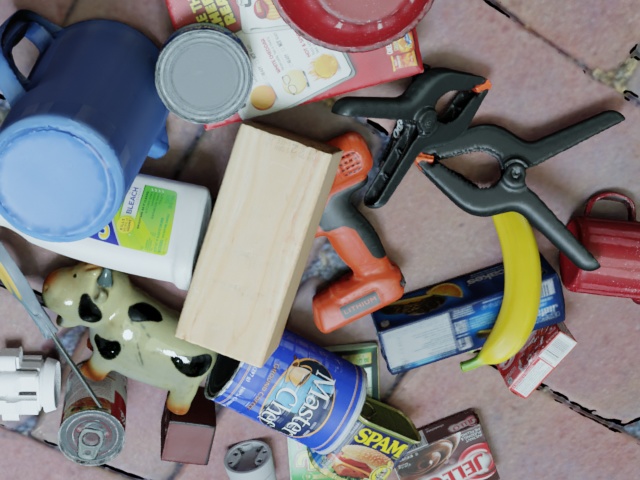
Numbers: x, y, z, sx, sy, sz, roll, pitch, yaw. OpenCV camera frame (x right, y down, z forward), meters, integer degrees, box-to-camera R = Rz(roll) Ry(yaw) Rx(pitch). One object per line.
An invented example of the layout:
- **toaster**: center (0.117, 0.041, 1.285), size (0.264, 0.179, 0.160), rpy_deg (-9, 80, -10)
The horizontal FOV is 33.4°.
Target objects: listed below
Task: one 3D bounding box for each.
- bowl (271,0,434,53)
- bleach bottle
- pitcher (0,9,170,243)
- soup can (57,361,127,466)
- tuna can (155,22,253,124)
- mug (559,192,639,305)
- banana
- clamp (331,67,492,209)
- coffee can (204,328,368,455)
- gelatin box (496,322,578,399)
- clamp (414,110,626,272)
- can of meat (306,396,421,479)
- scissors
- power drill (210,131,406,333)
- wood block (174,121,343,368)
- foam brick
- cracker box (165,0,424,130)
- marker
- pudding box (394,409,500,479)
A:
- **bowl**: center (0.033, -0.234, 0.908), size (0.162, 0.055, 0.162), rpy_deg (-2, 112, -6)
- **bleach bottle**: center (-0.235, -0.023, 1.017), size (0.251, 0.068, 0.102), rpy_deg (10, 73, 2)
- **pitcher**: center (-0.212, -0.102, 0.912), size (0.149, 0.243, 0.145), rpy_deg (4, 116, -3)
- **soup can**: center (-0.237, 0.179, 1.118), size (0.068, 0.102, 0.068), rpy_deg (-3, 115, -7)
- **tuna can**: center (-0.102, -0.148, 0.944), size (0.086, 0.034, 0.086), rpy_deg (-2, 115, -5)
- **mug**: center (0.305, 0.006, 1.129), size (0.081, 0.093, 0.117), rpy_deg (6, 83, -5)
- **banana**: center (0.193, 0.043, 1.094), size (0.069, 0.037, 0.198), rpy_deg (11, 79, 4)
- **clamp**: center (0.088, -0.122, 1.028), size (0.171, 0.039, 0.120), rpy_deg (-41, 131, -14)
- **coffee can**: center (-0.035, 0.150, 1.119), size (0.140, 0.103, 0.103), rpy_deg (29, 108, -17)
- **gelatin box**: center (0.233, 0.120, 1.174), size (0.030, 0.073, 0.089), rpy_deg (33, 107, -20)
- **clamp**: center (0.199, -0.055, 1.076), size (0.210, 0.036, 0.164), rpy_deg (3, 85, 2)
- **can of meat**: center (0.047, 0.225, 1.184), size (0.102, 0.057, 0.084), rpy_deg (27, 108, -31)
- **scissors**: center (-0.282, 0.077, 1.067), size (0.016, 0.096, 0.201), rpy_deg (-35, 114, -20)
- **power drill**: center (-0.007, 0.001, 1.092), size (0.184, 0.057, 0.187), rpy_deg (-25, 116, 4)
- **wood block**: center (-0.056, 0.000, 0.999), size (0.090, 0.090, 0.206), rpy_deg (20, 100, 5)
- **foam brick**: center (-0.143, 0.199, 1.156), size (0.051, 0.078, 0.053), rpy_deg (9, 111, -12)
- **cracker box**: center (-0.026, -0.212, 0.982), size (0.213, 0.072, 0.164), rpy_deg (-15, 115, 0)
- **marker**: center (0.086, -0.119, 1.070), size (0.020, 0.020, 0.121), rpy_deg (14, 112, -14)
- **pudding box**: center (0.144, 0.259, 1.245), size (0.113, 0.039, 0.090), rpy_deg (-21, 116, 2)
